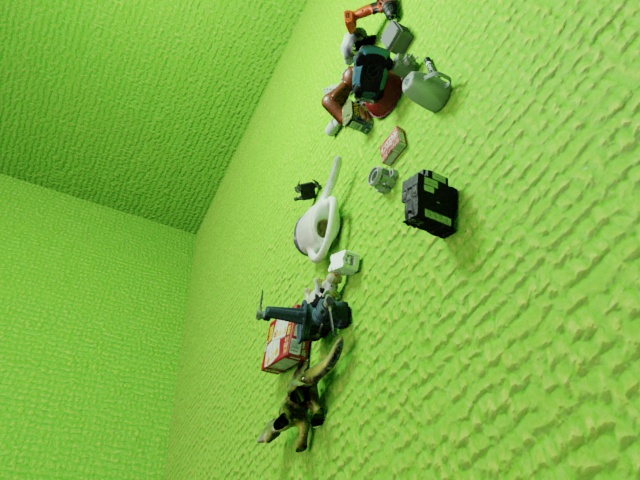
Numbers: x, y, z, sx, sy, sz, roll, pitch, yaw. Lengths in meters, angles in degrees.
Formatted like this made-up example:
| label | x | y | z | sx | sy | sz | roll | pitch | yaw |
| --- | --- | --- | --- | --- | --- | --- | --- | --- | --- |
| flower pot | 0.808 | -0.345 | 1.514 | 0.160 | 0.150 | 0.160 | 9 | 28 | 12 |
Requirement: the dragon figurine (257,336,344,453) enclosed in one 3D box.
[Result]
| label | x | y | z | sx | sy | sz | roll | pitch | yaw |
| --- | --- | --- | --- | --- | --- | --- | --- | --- | --- |
| dragon figurine | -0.053 | 0.402 | 1.402 | 0.409 | 0.121 | 0.245 | -59 | 14 | 4 |

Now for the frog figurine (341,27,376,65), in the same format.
| label | x | y | z | sx | sy | sz | roll | pitch | yaw |
| --- | --- | --- | --- | --- | --- | --- | --- | --- | --- |
| frog figurine | 0.120 | -0.722 | 1.918 | 0.162 | 0.123 | 0.135 | 40 | 129 | 55 |

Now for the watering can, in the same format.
| label | x | y | z | sx | sy | sz | roll | pitch | yaw |
| --- | --- | --- | --- | --- | --- | --- | --- | --- | --- |
| watering can | 0.005 | -0.083 | 1.651 | 0.221 | 0.103 | 0.354 | -34 | 42 | 59 |
